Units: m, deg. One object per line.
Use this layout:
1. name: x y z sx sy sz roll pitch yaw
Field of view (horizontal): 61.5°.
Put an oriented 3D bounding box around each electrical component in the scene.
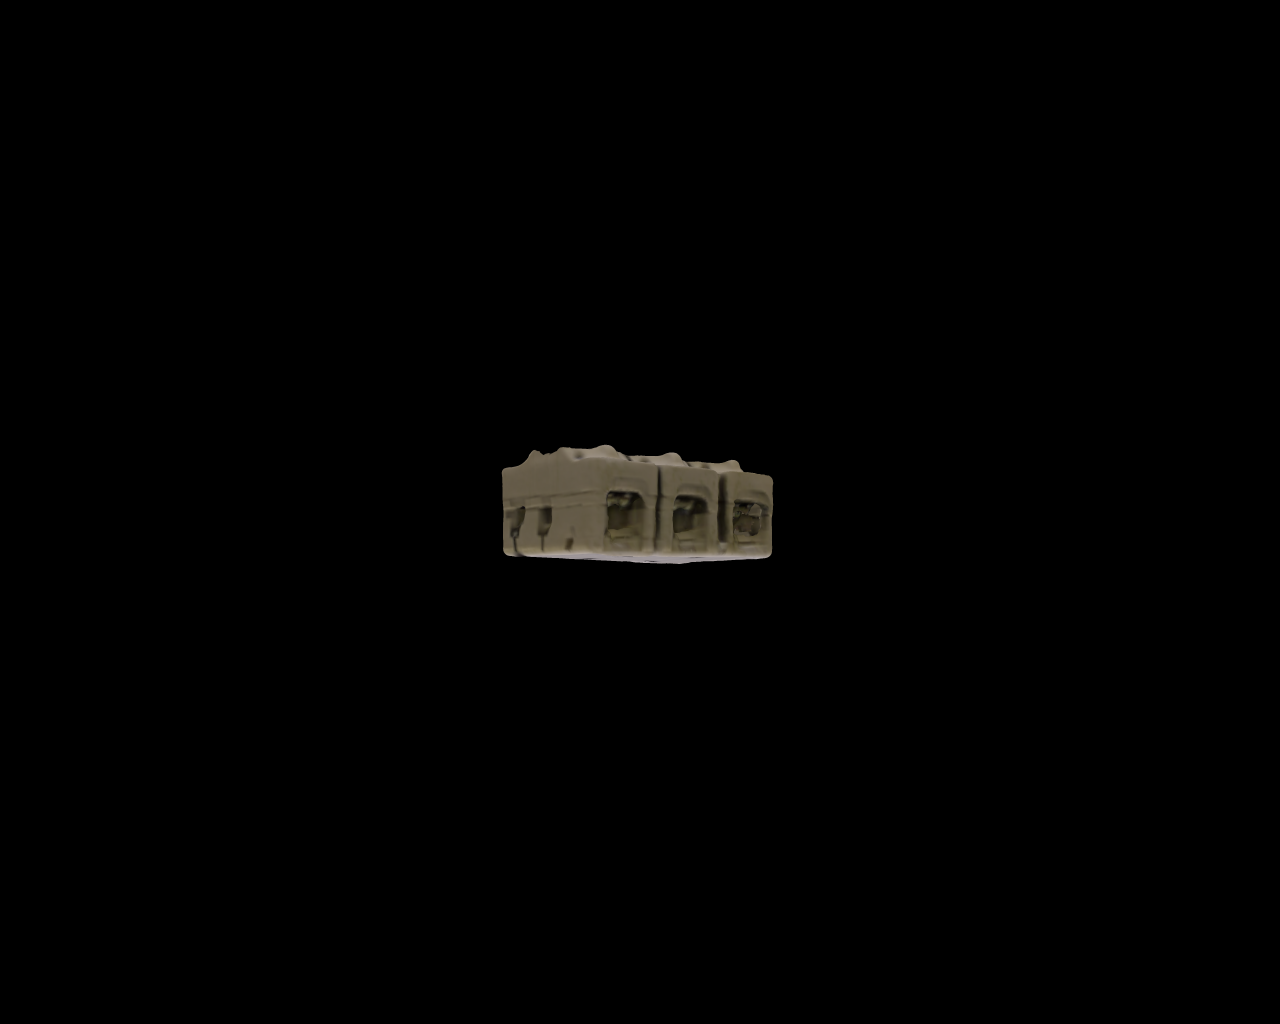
1. electrical component: 0.001 -0.003 0.650 0.150 0.061 0.089 4 -6 -43
